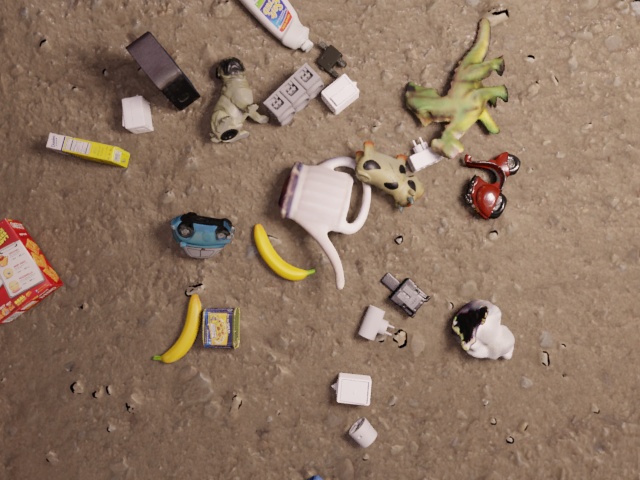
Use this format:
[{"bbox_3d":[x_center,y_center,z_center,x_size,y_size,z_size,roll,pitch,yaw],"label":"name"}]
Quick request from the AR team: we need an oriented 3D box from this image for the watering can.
[{"bbox_3d":[0.004,-0.064,1.274,0.224,0.354,0.102,14,-23,1],"label":"watering can"}]

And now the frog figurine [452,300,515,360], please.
[{"bbox_3d":[0.409,0.225,1.269,0.158,0.139,0.122,25,-13,-32],"label":"frog figurine"}]

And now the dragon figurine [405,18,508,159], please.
[{"bbox_3d":[0.339,-0.385,1.316,0.242,0.417,0.120,-3,-22,6],"label":"dragon figurine"}]
